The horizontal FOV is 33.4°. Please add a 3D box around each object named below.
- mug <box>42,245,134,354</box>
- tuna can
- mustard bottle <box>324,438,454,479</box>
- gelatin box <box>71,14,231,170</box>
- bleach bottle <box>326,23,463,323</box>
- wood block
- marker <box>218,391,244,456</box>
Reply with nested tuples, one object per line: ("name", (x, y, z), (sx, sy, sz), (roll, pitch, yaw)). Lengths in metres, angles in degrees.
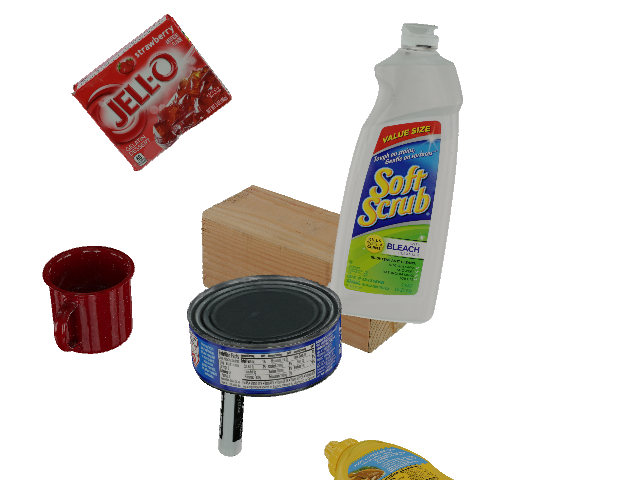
("mug", (-0.241, 0.070, 1.102), (0.093, 0.081, 0.117), (9, 32, 10))
("tuna can", (-0.030, 0.052, 0.595), (0.086, 0.034, 0.086), (-2, 23, 1))
("mustard bottle", (0.068, 0.229, 0.968), (0.096, 0.058, 0.192), (-16, 26, -35))
("gelatin box", (-0.120, -0.105, 0.761), (0.089, 0.073, 0.030), (-37, 22, 2))
("bleach bottle", (0.064, -0.059, 0.916), (0.102, 0.251, 0.068), (7, 16, 8))
("wood block", (-0.013, 0.025, 1.076), (0.206, 0.091, 0.090), (20, 33, 29))
("marker", (-0.068, 0.116, 0.827), (0.020, 0.121, 0.020), (4, 31, -3))
